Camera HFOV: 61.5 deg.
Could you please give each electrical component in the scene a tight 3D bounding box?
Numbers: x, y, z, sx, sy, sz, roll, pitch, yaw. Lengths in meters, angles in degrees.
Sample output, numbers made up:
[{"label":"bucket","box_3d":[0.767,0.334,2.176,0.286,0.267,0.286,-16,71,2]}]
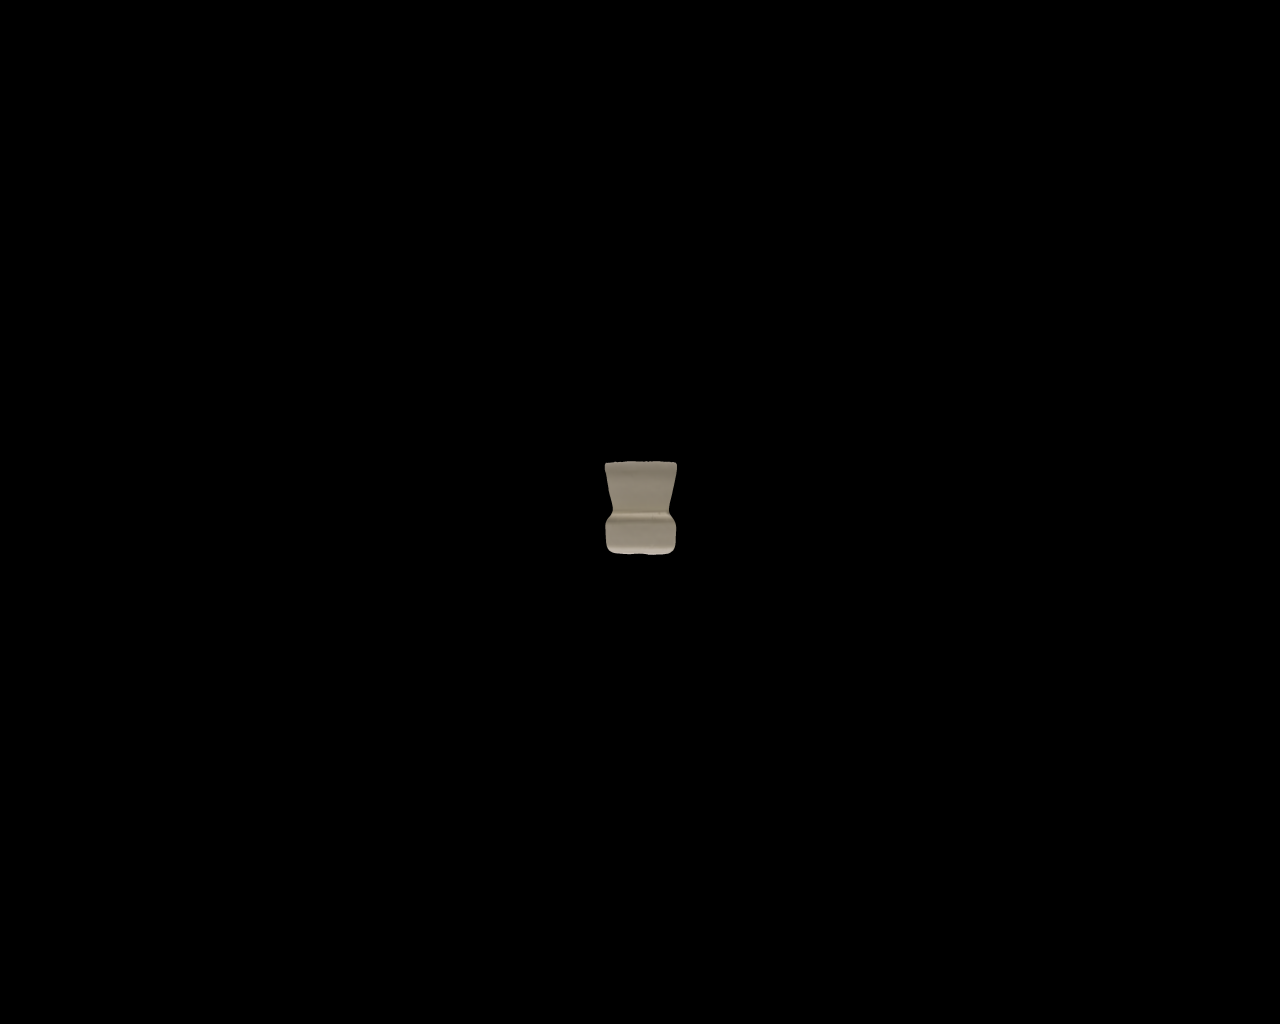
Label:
[{"label":"electrical component","box_3d":[0.001,-0.003,0.650,0.045,0.055,0.045,0,0,0]}]
